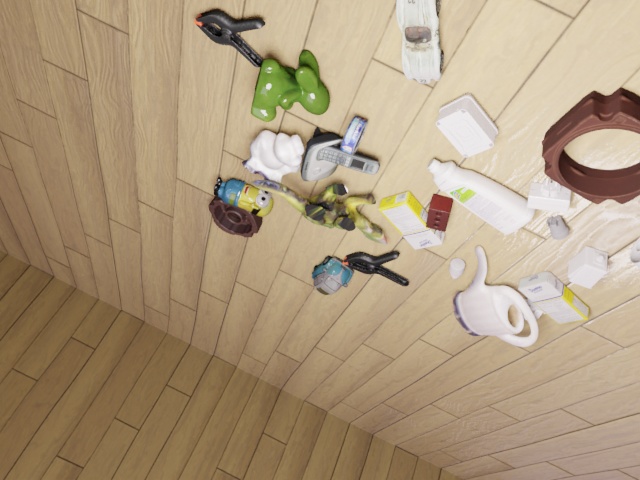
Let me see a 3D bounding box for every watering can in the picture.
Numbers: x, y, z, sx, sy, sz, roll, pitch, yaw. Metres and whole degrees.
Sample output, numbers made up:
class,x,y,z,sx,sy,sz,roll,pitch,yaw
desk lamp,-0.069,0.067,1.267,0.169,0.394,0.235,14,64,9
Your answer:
class,x,y,z,sx,sy,sz,roll,pitch,yaw
watering can,0.471,0.168,1.462,0.106,0.345,0.222,-43,13,-35

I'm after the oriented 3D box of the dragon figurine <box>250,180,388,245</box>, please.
class,x,y,z,sx,sy,sz,roll,pitch,yaw
dragon figurine,0.004,-0.071,1.406,0.410,0.124,0.240,18,-16,-6

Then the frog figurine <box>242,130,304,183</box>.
class,x,y,z,sx,sy,sz,roll,pitch,yaw
frog figurine,-0.102,-0.227,1.308,0.157,0.137,0.125,-42,4,37
